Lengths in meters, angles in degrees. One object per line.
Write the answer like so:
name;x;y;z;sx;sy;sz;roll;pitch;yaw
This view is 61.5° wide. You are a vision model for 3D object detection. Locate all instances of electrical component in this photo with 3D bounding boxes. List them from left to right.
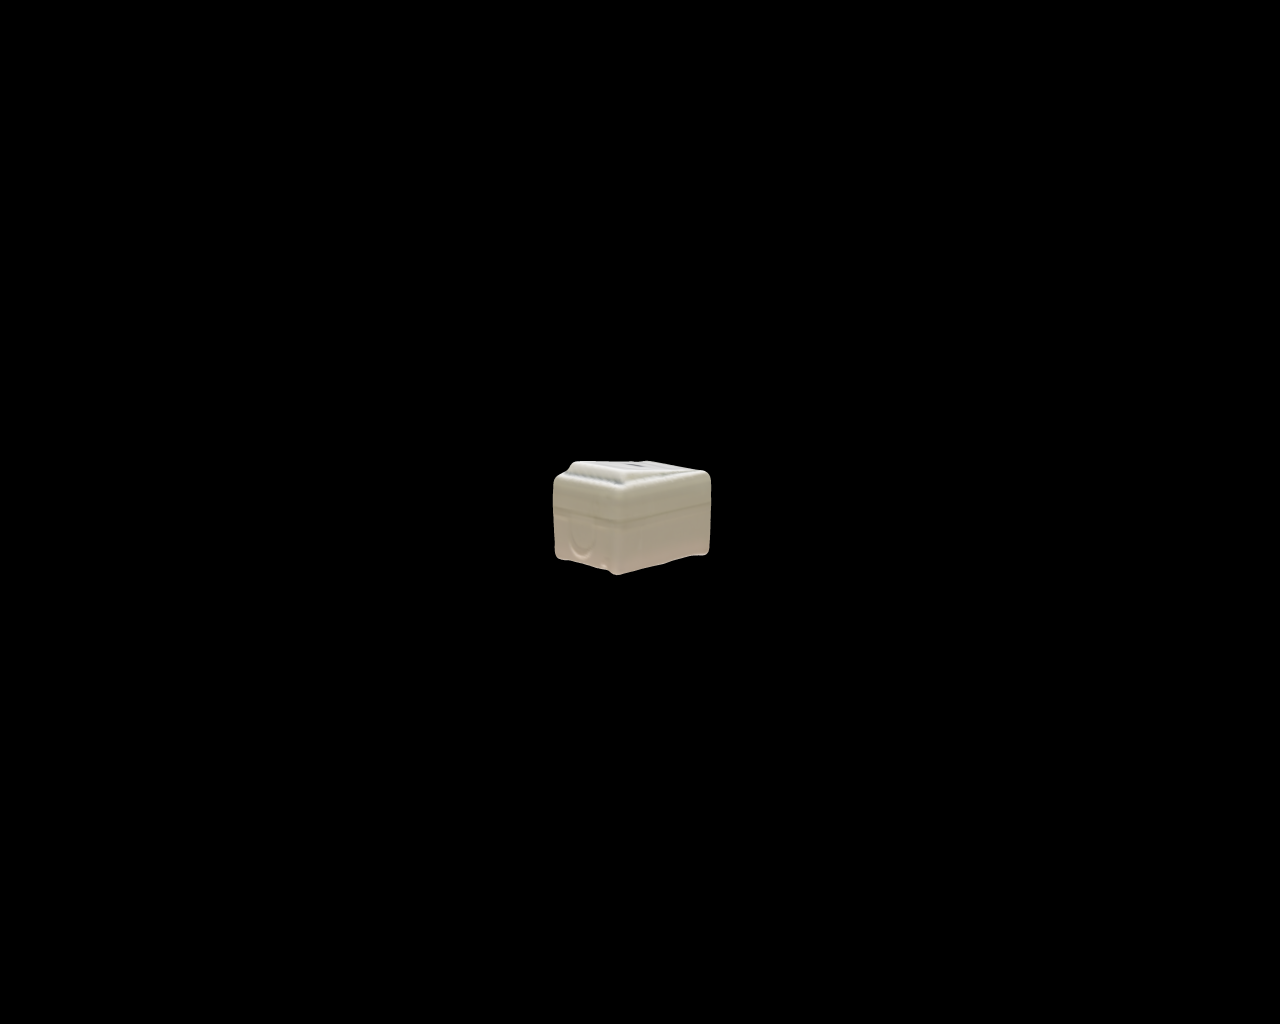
electrical component;0.001;-0.003;0.650;0.096;0.061;0.062;-11;17;-42
